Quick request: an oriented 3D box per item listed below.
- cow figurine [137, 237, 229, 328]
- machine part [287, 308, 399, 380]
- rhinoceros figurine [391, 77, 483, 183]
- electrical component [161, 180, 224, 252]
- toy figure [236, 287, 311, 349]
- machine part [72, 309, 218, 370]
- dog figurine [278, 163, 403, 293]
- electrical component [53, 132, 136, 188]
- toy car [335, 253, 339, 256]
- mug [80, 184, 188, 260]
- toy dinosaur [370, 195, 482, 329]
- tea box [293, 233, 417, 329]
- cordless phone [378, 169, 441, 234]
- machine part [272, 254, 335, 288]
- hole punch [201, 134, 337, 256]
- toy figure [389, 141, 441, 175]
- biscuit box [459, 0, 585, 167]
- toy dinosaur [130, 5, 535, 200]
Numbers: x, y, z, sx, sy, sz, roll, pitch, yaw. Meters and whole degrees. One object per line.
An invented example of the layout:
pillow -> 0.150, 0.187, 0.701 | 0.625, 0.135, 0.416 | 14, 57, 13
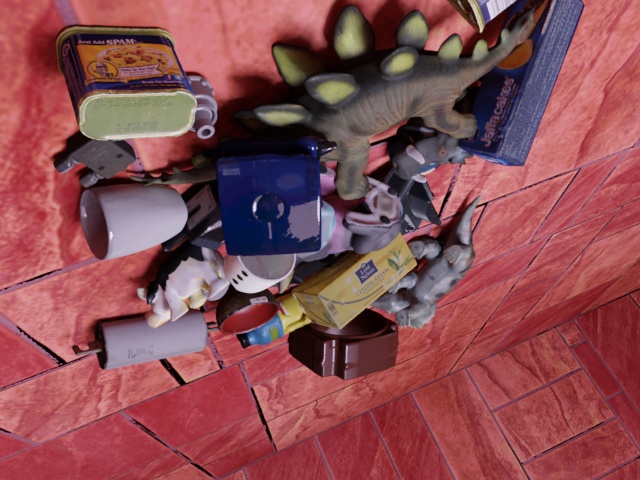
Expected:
cow figurine -> -0.209, 0.061, 0.778 | 0.167, 0.098, 0.068 | -31, -175, 25
machine part -> 0.050, 0.205, 1.130 | 0.201, 0.201, 0.087 | -8, 107, -32
rhinoceros figurine -> 0.173, -0.148, 0.712 | 0.190, 0.112, 0.073 | -32, 156, -6
electrical component -> -0.149, -0.026, 0.684 | 0.119, 0.075, 0.047 | -42, 148, 20
toy figure -> -0.081, 0.150, 1.047 | 0.180, 0.082, 0.089 | -26, 173, -17
machine part -> -0.280, 0.163, 0.896 | 0.243, 0.079, 0.079 | -4, 145, -36
dog figurine -> -0.002, -0.002, 0.799 | 0.191, 0.108, 0.219 | 15, 140, -16
electrical component -> -0.225, -0.091, 0.560 | 0.094, 0.021, 0.063 | -32, 153, 9
toy car -> 0.042, 0.040, 0.979 | 0.073, 0.056, 0.201 | -25, 158, -44
mug -> -0.216, -0.018, 0.635 | 0.107, 0.081, 0.109 | -15, 147, -38
toy dinosaur -> 0.255, 0.064, 1.158 | 0.192, 0.131, 0.404 | -9, 146, -53
tea box -> 0.054, 0.057, 0.831 | 0.169, 0.068, 0.098 | -38, -165, -24
cordless phone -> 0.093, -0.048, 0.874 | 0.184, 0.089, 0.146 | -21, 156, 14
machine part -> -0.037, 0.051, 0.950 | 0.139, 0.039, 0.084 | -32, 148, 28
hole punch -> -0.052, -0.045, 0.575 | 0.142, 0.092, 0.115 | -1, 142, 0
toy figure -> 0.178, -0.137, 0.786 | 0.154, 0.058, 0.064 | -19, 133, -11
biscuit box -> 0.236, -0.191, 0.634 | 0.062, 0.059, 0.202 | 12, 100, -40
toy dinosaur -> 0.019, -0.143, 0.606 | 0.471, 0.105, 0.198 | -27, 146, 12
